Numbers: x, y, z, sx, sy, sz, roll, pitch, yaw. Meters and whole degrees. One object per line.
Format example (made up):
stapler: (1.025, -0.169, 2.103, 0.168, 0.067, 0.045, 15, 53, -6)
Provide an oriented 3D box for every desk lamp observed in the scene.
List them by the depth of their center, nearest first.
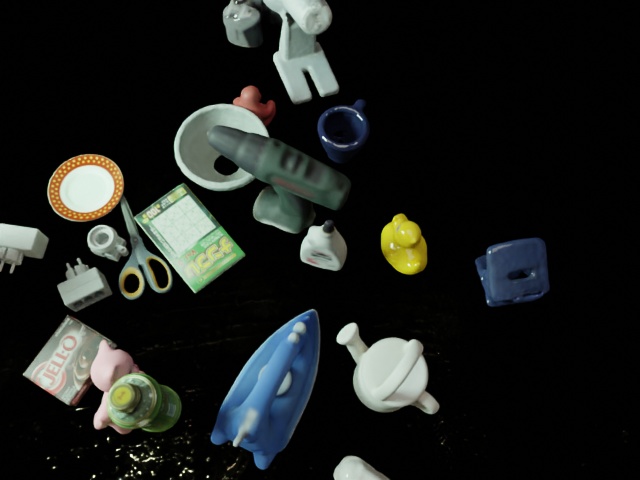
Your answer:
desk lamp: (-0.033, -0.398, 1.046, 0.118, 0.213, 0.203, -20, 72, -10)

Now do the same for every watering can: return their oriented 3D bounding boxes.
watering can: (0.101, 0.194, 0.846, 0.172, 0.194, 0.101, 17, 70, 3)

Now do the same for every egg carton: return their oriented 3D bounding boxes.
egg carton: (0.074, 0.397, 0.836, 0.150, 0.069, 0.107, 32, 71, 9)

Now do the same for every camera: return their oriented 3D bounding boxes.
camera: (-0.105, -0.459, 1.125, 0.136, 0.101, 0.143, 16, 70, 3)

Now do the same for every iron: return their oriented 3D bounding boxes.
iron: (-0.065, 0.203, 0.861, 0.118, 0.141, 0.258, 25, 70, 6)

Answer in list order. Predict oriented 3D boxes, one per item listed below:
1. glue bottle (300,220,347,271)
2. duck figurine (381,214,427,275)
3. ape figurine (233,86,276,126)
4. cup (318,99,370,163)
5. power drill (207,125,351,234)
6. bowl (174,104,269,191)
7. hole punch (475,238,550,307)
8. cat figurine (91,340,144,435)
glue bottle: (0.008, 0.003, 0.922, 0.078, 0.173, 0.037, 11, 69, 1)
duck figurine: (0.149, 0.003, 0.977, 0.077, 0.086, 0.104, -21, 72, -10)
ape figurine: (-0.123, -0.247, 1.050, 0.077, 0.092, 0.076, 24, 70, 6)
cup: (0.046, -0.192, 1.038, 0.091, 0.095, 0.118, 29, 71, 8)
power drill: (-0.066, -0.091, 0.934, 0.229, 0.208, 0.076, 18, 70, 4)
bowl: (-0.170, -0.153, 1.022, 0.167, 0.075, 0.167, 1, 70, -3)
hole punch: (0.331, 0.056, 0.965, 0.109, 0.091, 0.101, -10, 70, -7)
cat figurine: (-0.308, 0.219, 0.853, 0.067, 0.118, 0.128, 7, 69, 0)
